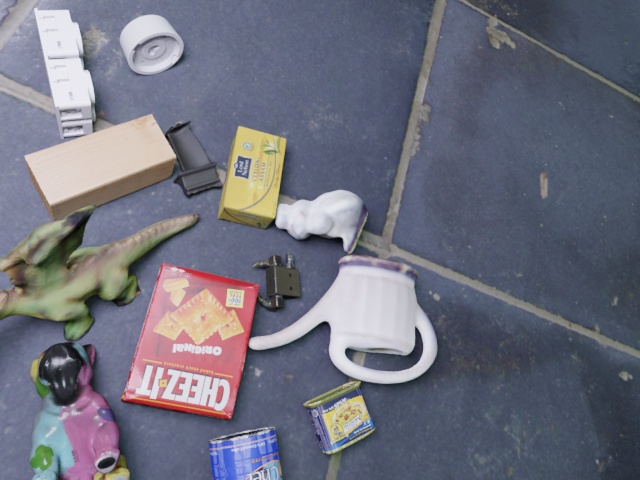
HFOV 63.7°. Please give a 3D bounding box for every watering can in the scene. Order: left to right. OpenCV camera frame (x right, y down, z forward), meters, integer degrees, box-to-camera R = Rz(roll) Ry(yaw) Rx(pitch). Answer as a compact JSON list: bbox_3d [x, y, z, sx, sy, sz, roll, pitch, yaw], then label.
[{"bbox_3d":[0.057,0.128,0.912,0.347,0.102,0.229,15,65,-17],"label":"watering can"}]

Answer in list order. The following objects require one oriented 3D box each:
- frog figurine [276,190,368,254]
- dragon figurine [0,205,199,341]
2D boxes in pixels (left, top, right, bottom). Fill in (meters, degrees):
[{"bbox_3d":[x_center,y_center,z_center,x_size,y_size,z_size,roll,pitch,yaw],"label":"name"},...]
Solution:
[{"bbox_3d":[0.003,-0.048,0.959,0.159,0.120,0.140,25,30,-2],"label":"frog figurine"},{"bbox_3d":[-0.333,0.031,0.724,0.122,0.238,0.416,46,63,5],"label":"dragon figurine"}]
